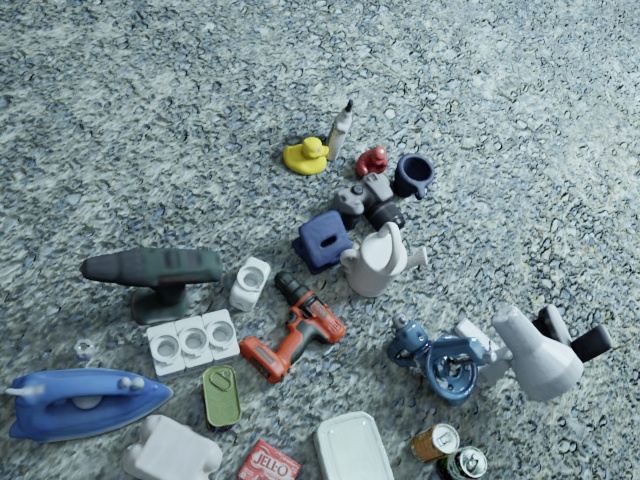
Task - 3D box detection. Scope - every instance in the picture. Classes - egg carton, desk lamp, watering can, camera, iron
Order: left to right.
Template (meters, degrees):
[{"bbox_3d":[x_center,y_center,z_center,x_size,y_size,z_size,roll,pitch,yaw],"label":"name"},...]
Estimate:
[{"bbox_3d":[-0.372,0.251,0.937,0.259,0.141,0.118,-4,63,-17],"label":"iron"},{"bbox_3d":[-0.243,0.363,0.954,0.150,0.069,0.107,26,59,-1],"label":"egg carton"},{"bbox_3d":[0.118,-0.071,1.271,0.143,0.100,0.136,-29,73,-27],"label":"camera"},{"bbox_3d":[0.132,0.033,1.165,0.173,0.194,0.101,-16,67,-23],"label":"watering can"},{"bbox_3d":[0.369,0.222,1.116,0.203,0.213,0.118,42,60,9],"label":"desk lamp"}]

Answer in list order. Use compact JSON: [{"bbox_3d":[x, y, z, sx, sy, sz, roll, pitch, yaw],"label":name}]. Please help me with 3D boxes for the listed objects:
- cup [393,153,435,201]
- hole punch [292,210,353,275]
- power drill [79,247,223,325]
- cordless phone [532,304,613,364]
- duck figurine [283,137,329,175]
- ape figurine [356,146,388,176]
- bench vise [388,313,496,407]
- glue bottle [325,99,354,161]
[{"bbox_3d":[0.212,-0.129,1.333,0.092,0.095,0.117,-2,63,-16],"label":"cup"},{"bbox_3d":[0.011,0.004,1.207,0.109,0.091,0.101,-28,73,-26],"label":"hole punch"},{"bbox_3d":[-0.291,0.077,1.015,0.230,0.208,0.075,-7,64,-19],"label":"power drill"},{"bbox_3d":[0.531,0.191,1.194,0.094,0.185,0.147,-10,65,-20],"label":"cordless phone"},{"bbox_3d":[-0.029,-0.202,1.310,0.105,0.086,0.077,9,60,-11],"label":"duck figurine"},{"bbox_3d":[0.126,-0.185,1.341,0.078,0.092,0.076,-4,63,-17],"label":"ape figurine"},{"bbox_3d":[0.222,0.218,1.074,0.207,0.219,0.121,28,59,1],"label":"bench vise"},{"bbox_3d":[0.048,-0.259,1.312,0.037,0.173,0.078,15,59,-7],"label":"glue bottle"}]
